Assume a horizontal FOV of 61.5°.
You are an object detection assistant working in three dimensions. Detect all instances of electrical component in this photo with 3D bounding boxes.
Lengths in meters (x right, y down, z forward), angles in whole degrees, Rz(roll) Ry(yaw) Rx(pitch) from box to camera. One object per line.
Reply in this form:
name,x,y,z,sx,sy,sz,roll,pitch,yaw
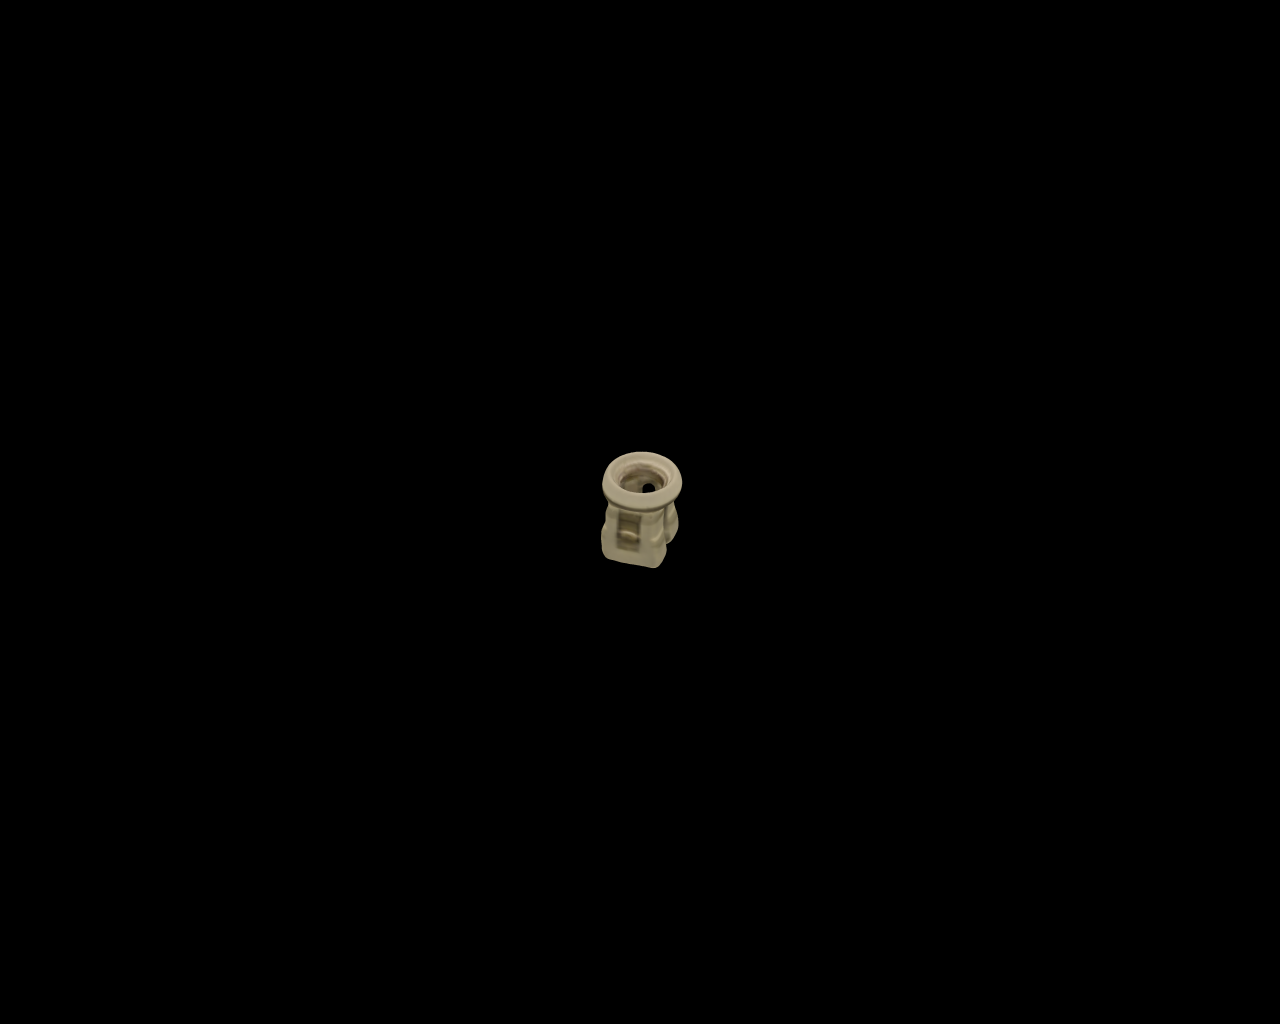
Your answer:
electrical component,0.001,-0.003,0.650,0.048,0.055,0.066,11,39,14
